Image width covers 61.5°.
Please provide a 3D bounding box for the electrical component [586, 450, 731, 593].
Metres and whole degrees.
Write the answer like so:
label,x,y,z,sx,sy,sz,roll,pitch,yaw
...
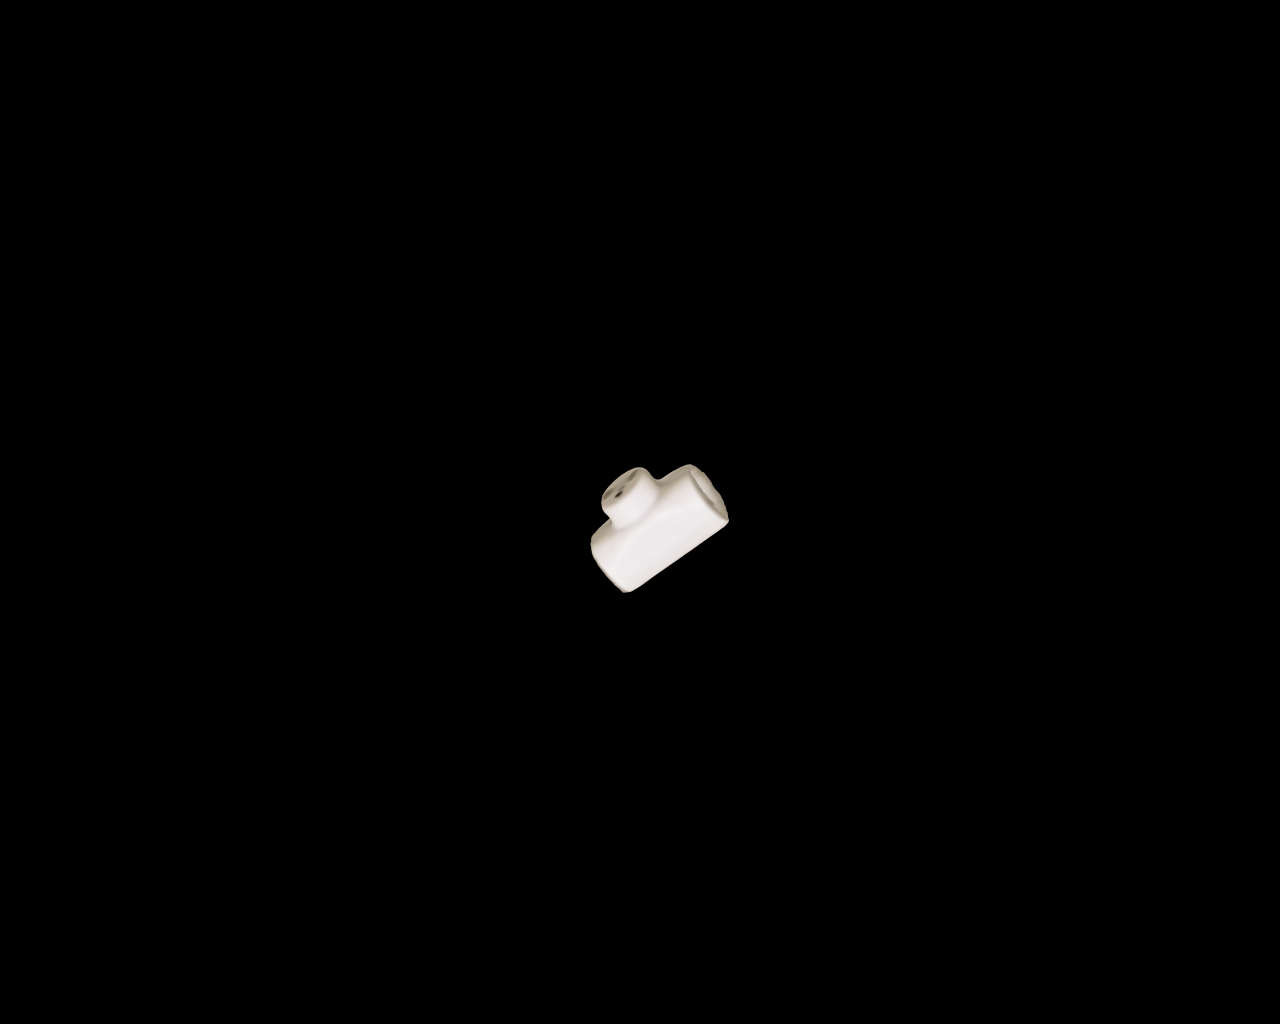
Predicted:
label,x,y,z,sx,sy,sz,roll,pitch,yaw
electrical component,0.001,-0.003,0.650,0.077,0.079,0.044,-37,19,15
